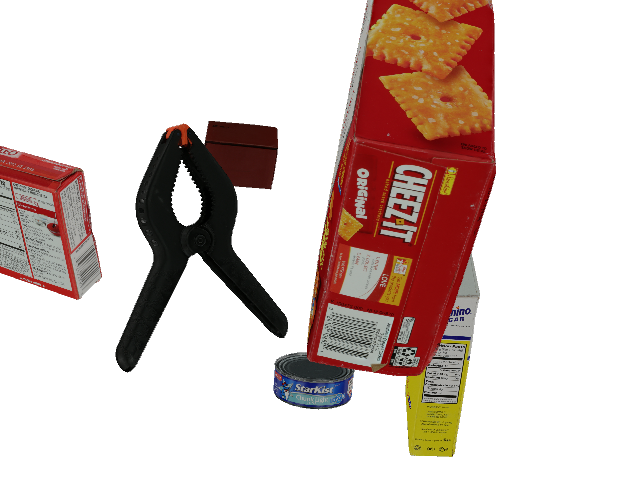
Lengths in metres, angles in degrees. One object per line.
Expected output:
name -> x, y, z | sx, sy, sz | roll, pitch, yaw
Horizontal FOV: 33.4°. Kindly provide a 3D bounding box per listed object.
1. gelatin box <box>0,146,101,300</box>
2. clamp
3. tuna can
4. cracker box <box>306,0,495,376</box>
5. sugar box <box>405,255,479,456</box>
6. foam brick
gelatin box -> -0.181, -0.013, 0.678 | 0.073, 0.089, 0.030 | 16, 40, 22
clamp -> -0.103, 0.004, 0.937 | 0.164, 0.210, 0.036 | -2, 0, -33
tuna can -> -0.008, 0.150, 1.141 | 0.086, 0.034, 0.086 | 4, 13, -1
cracker box -> 0.048, -0.059, 0.580 | 0.072, 0.213, 0.164 | 10, -44, 0
sugar box -> 0.101, 0.091, 0.914 | 0.048, 0.176, 0.093 | 0, 33, 0
foam brick -> -0.086, -0.092, 1.147 | 0.078, 0.051, 0.053 | 5, 30, -4
